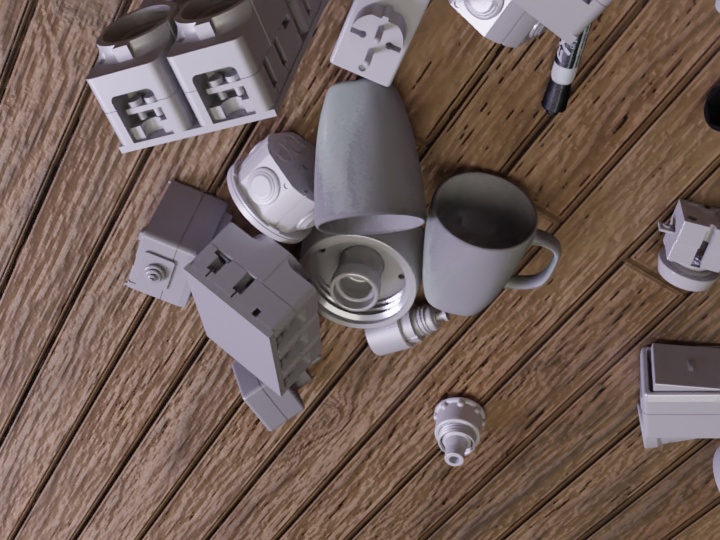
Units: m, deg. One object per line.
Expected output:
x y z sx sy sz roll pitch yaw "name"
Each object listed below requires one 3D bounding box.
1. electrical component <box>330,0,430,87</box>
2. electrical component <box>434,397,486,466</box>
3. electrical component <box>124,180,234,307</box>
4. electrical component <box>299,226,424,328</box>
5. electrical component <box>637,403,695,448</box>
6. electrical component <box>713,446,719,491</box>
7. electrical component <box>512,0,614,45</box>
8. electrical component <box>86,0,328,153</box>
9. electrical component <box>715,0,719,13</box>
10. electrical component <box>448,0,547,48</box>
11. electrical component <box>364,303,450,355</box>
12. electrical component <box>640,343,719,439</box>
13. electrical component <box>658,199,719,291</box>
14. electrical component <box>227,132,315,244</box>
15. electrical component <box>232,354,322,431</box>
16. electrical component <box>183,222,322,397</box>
0.014 -0.166 0.738 0.047 0.075 0.083 22 130 -6 "electrical component"
0.090 0.151 0.987 0.048 0.062 0.048 6 129 7 "electrical component"
-0.148 -0.017 0.880 0.061 0.096 0.061 22 128 -6 "electrical component"
0.000 0.000 0.885 0.108 0.060 0.108 6 129 7 "electrical component"
0.272 0.135 0.951 0.046 0.040 0.040 -10 126 13 "electrical component"
0.358 0.177 0.930 0.099 0.099 0.064 30 135 -12 "electrical component"
0.113 -0.213 0.630 0.089 0.150 0.062 33 129 -15 "electrical component"
-0.091 -0.160 0.693 0.105 0.186 0.060 -10 125 20 "electrical component"
0.272 -0.199 0.677 0.079 0.043 0.077 5 129 8 "electrical component"
0.099 -0.189 0.700 0.080 0.080 0.051 28 134 -11 "electrical component"
0.040 0.047 0.928 0.078 0.040 0.040 -17 123 23 "electrical component"
0.285 0.100 0.904 0.096 0.061 0.061 -2 128 14 "electrical component"
0.259 -0.018 0.826 0.066 0.048 0.055 14 122 1 "electrical component"
-0.059 -0.065 0.835 0.080 0.080 0.051 39 121 -19 "electrical component"
-0.069 0.095 0.980 0.077 0.065 0.047 -34 118 0 "electrical component"
-0.081 0.033 0.880 0.089 0.061 0.150 38 161 15 "electrical component"
